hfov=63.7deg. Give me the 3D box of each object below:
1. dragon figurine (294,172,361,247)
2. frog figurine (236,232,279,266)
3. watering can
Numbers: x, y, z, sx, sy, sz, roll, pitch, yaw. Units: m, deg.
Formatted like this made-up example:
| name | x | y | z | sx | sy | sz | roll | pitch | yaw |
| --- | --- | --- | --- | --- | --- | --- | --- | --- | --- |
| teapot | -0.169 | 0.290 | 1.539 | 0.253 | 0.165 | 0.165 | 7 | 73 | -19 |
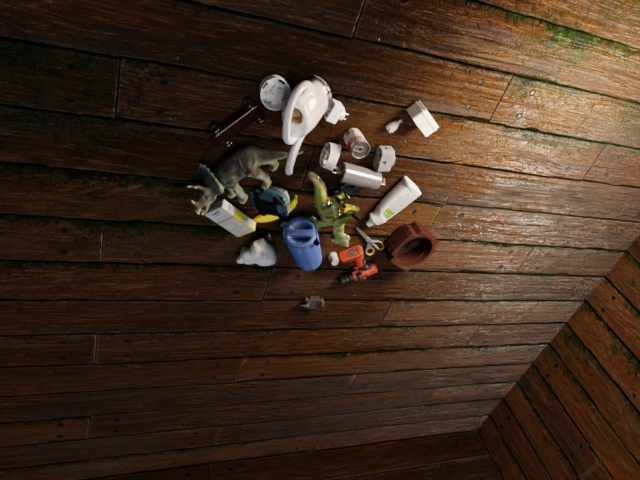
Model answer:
| name | x | y | z | sx | sy | sz | roll | pitch | yaw |
| --- | --- | --- | --- | --- | --- | --- | --- | --- | --- |
| dragon figurine | 0.006 | -0.100 | 1.980 | 0.240 | 0.125 | 0.404 | -30 | 130 | 26 |
| frog figurine | -0.248 | 0.058 | 2.017 | 0.160 | 0.124 | 0.134 | -26 | 155 | -13 |
| watering can | -0.057 | -0.381 | 1.660 | 0.229 | 0.104 | 0.339 | -54 | 165 | -32 |
